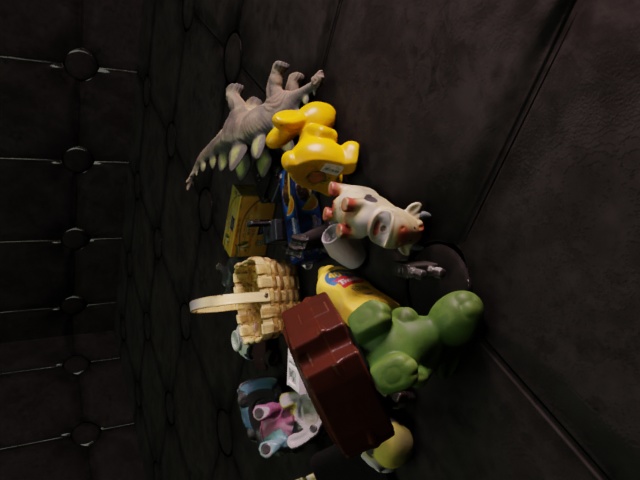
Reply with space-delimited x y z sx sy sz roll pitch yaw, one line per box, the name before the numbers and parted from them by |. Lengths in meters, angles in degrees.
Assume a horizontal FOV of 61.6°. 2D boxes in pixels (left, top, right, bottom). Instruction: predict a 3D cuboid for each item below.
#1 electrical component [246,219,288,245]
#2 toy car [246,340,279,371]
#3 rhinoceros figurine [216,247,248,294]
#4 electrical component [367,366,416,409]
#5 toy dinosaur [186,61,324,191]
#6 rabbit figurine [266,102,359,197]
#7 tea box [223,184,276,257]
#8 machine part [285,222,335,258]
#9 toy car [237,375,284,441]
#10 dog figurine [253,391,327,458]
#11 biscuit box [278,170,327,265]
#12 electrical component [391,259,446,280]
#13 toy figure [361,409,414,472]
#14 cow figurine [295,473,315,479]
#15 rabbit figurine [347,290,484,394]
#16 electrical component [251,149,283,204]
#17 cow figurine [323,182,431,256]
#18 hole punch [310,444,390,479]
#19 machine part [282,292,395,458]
electrical component | -0.094 -0.018 1.147 0.075 0.119 0.047 -17 77 57
toy car | -0.136 0.213 1.302 0.089 0.053 0.202 3 95 41
rhinoceros figurine | -0.222 0.093 1.437 0.112 0.073 0.190 51 133 32
electrical component | 0.115 0.227 0.875 0.102 0.045 0.078 21 82 56
toy dinosaur | -0.154 -0.236 1.163 0.472 0.105 0.198 -19 66 43
rabbit figurine | -0.017 -0.183 0.995 0.122 0.162 0.173 118 158 -60
tea box | -0.172 -0.046 1.304 0.068 0.098 0.169 49 135 49
machine part | -0.002 -0.003 0.972 0.039 0.139 0.084 38 125 26
toy car | -0.136 0.391 1.282 0.103 0.109 0.161 -132 32 -79
dog figurine | -0.057 0.394 1.137 0.219 0.192 0.108 69 180 -66
biscuit box | -0.036 -0.052 1.100 0.063 0.059 0.202 -29 67 58
electrical component | 0.138 0.043 0.795 0.094 0.063 0.021 16 105 60
toy figure | 0.082 0.303 0.898 0.180 0.082 0.089 50 133 51
cow figurine | 0.014 0.491 1.041 0.167 0.068 0.098 -52 54 53
rabbit figurine | 0.147 0.137 0.722 0.121 0.170 0.159 66 -175 37
electrical component | -0.105 -0.149 1.220 0.134 0.058 0.114 63 144 37
cow figurine | 0.088 -0.033 0.845 0.195 0.127 0.085 -130 45 -67
hole punch | 0.057 0.411 0.934 0.092 0.116 0.142 73 170 -51
machine part | 0.021 0.192 0.783 0.201 0.087 0.201 64 176 -17
